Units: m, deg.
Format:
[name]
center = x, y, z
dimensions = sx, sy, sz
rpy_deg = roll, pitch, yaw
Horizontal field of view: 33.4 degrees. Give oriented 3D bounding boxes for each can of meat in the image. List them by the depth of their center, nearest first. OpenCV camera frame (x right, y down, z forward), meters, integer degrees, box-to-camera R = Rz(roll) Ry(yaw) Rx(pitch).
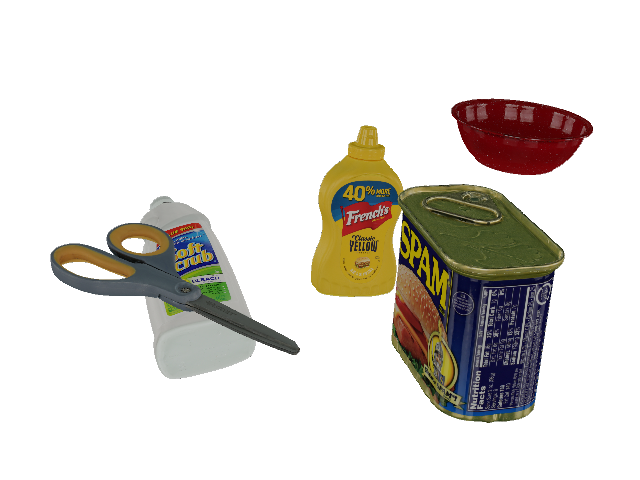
[can of meat]
center = 0.073, 0.029, 0.528
dimensions = 0.057, 0.084, 0.102
rpy_deg = -4, 25, -14

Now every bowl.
[bowl]
center = 0.227, -0.116, 1.227
dimensions = 0.162, 0.055, 0.162
rpy_deg = 4, 23, -2

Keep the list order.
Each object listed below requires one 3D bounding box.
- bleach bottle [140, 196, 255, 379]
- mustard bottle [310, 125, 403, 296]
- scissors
[bleach bottle]
center = -0.146, 0.033, 1.112
dimensions = 0.102, 0.068, 0.251
rpy_deg = -13, 38, -14
[mustard bottle]
center = 0.045, -0.034, 1.203
dimensions = 0.096, 0.192, 0.058
rpy_deg = 1, 17, -15
[scissors]
center = -0.091, 0.027, 0.740
dimensions = 0.202, 0.016, 0.096
rpy_deg = 14, 32, 17
